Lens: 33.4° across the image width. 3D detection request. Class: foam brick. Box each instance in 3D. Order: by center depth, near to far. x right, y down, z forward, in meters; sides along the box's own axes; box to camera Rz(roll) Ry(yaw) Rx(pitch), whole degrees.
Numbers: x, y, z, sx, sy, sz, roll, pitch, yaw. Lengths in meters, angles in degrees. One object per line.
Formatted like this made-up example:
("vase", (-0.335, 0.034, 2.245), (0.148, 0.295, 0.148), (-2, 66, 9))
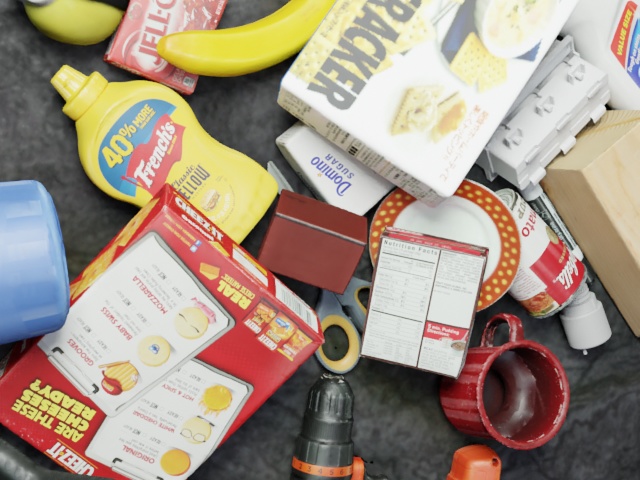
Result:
("foam brick", (-0.006, 0.001, 0.867), (0.078, 0.053, 0.051), (19, 115, -4))

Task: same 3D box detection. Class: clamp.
("clamp", (-0.229, 0.204, 0.829), (0.171, 0.039, 0.120), (20, 122, 13))

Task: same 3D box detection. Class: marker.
("marker", (0.221, -0.006, 0.987), (0.020, 0.020, 0.121), (-39, 107, -10))

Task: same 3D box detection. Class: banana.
("banana", (-0.044, -0.173, 0.854), (0.197, 0.037, 0.069), (-38, 120, -26))

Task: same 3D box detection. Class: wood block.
("wood block", (0.296, -0.009, 0.974), (0.090, 0.091, 0.206), (-39, 106, -11))

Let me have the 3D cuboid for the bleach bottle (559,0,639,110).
("bleach bottle", (0.285, -0.157, 0.969), (0.250, 0.068, 0.102), (36, 85, -16))

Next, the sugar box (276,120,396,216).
("sugar box", (0.057, -0.103, 0.908), (0.176, 0.048, 0.093), (-39, 107, -6))

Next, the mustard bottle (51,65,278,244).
("mustard bottle", (-0.131, -0.068, 0.842), (0.191, 0.058, 0.096), (41, 88, -18))

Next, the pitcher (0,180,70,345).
("pitcher", (-0.297, 0.017, 0.703), (0.242, 0.149, 0.145), (-9, 54, -20))

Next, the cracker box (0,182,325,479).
("cracker box", (-0.129, 0.088, 0.828), (0.164, 0.072, 0.214), (41, 101, -17))

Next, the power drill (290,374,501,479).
("power drill", (0.063, 0.214, 0.943), (0.187, 0.057, 0.184), (7, 94, -17))

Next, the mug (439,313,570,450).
("mug", (0.159, 0.123, 0.944), (0.093, 0.082, 0.117), (4, 83, -22))

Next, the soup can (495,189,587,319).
("soup can", (0.179, 0.012, 0.949), (0.102, 0.069, 0.068), (44, 82, -17))

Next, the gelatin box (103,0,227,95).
("gelatin box", (-0.122, -0.169, 0.848), (0.073, 0.030, 0.089), (21, 89, -20))

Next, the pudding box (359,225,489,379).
("pudding box", (0.086, 0.052, 0.892), (0.090, 0.039, 0.113), (13, 105, 10))

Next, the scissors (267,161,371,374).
("scissors", (-0.006, 0.035, 0.918), (0.201, 0.016, 0.096), (45, 83, -18))
